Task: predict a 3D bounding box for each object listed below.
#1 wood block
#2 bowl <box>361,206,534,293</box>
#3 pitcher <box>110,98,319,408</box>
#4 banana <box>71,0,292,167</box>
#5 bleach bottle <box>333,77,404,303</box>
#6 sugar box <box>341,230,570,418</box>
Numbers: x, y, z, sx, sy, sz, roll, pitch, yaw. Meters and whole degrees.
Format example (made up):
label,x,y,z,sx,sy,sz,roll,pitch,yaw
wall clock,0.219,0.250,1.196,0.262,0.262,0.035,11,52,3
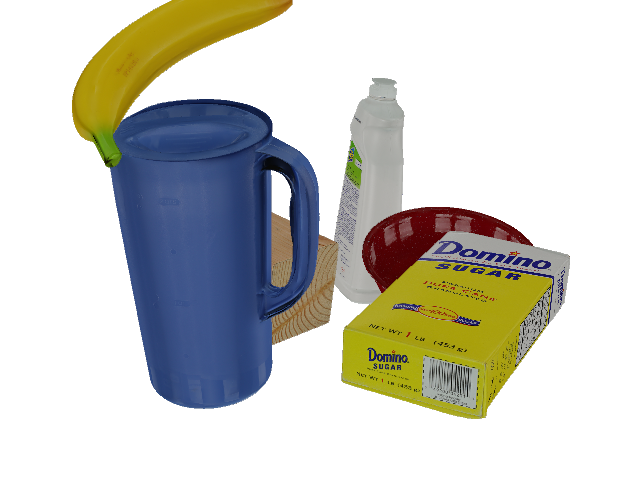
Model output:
label,x,y,z,sx,sy,sz,roll,pitch,yaw
wood block,-0.090,0.018,1.084,0.206,0.090,0.090,25,29,38
bowl,0.116,0.034,0.972,0.162,0.055,0.162,2,36,-2
pitcher,-0.089,0.015,0.879,0.144,0.243,0.149,-14,29,-20
banana,-0.098,-0.118,0.686,0.070,0.197,0.037,34,-33,9
bleach bottle,0.061,-0.060,1.235,0.068,0.251,0.103,-2,23,-20
sugar box,0.093,0.047,0.695,0.093,0.048,0.176,13,29,24
